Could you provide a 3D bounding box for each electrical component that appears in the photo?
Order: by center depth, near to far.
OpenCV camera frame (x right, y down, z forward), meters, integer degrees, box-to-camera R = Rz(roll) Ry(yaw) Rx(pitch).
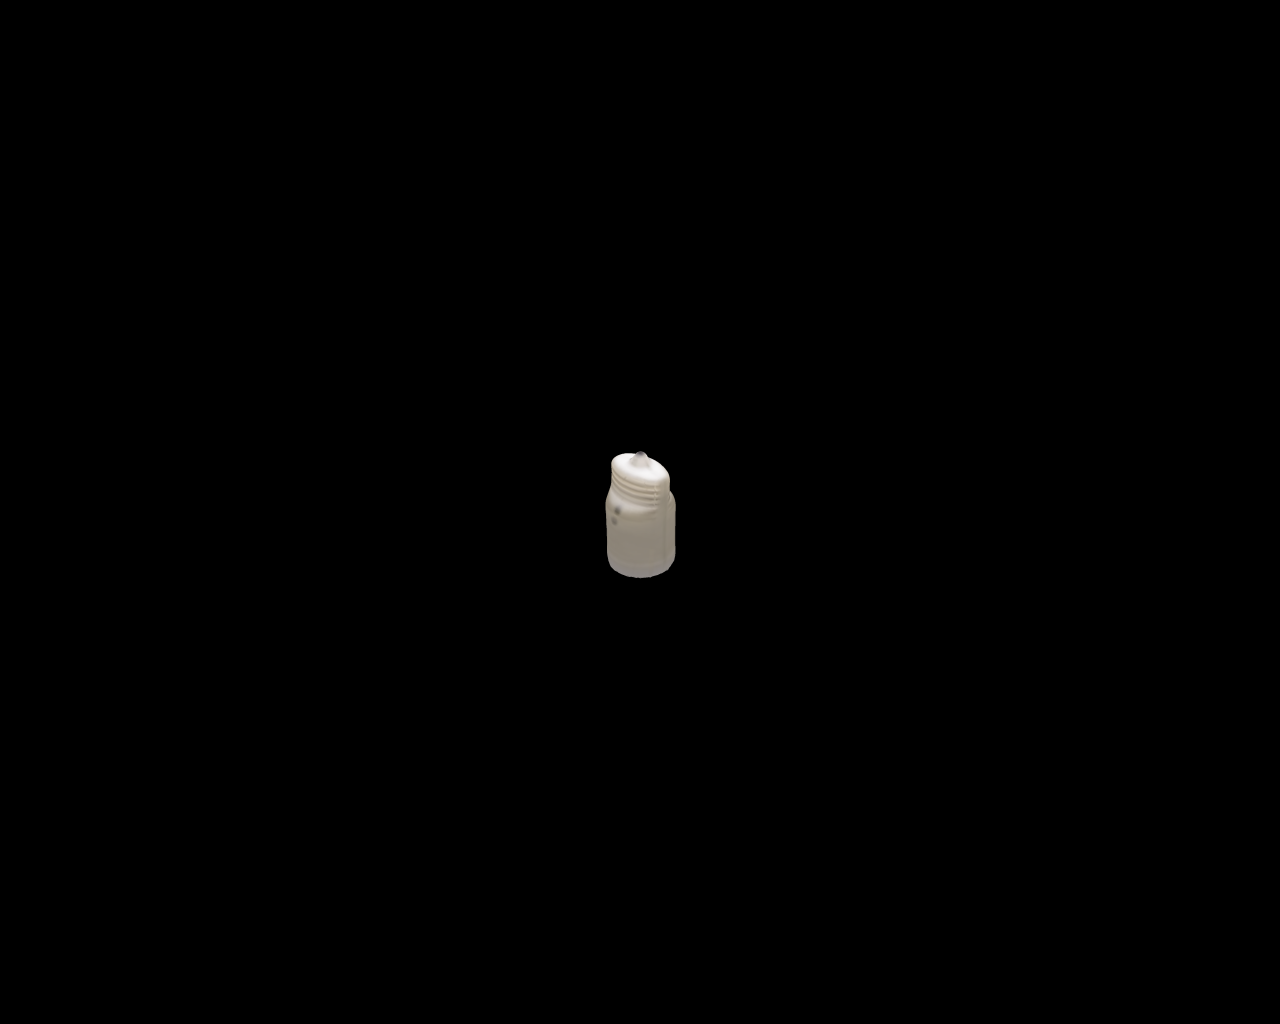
[{"bbox_3d":[0.001,-0.003,0.650,0.043,0.080,0.043,0,33,0],"label":"electrical component"}]
